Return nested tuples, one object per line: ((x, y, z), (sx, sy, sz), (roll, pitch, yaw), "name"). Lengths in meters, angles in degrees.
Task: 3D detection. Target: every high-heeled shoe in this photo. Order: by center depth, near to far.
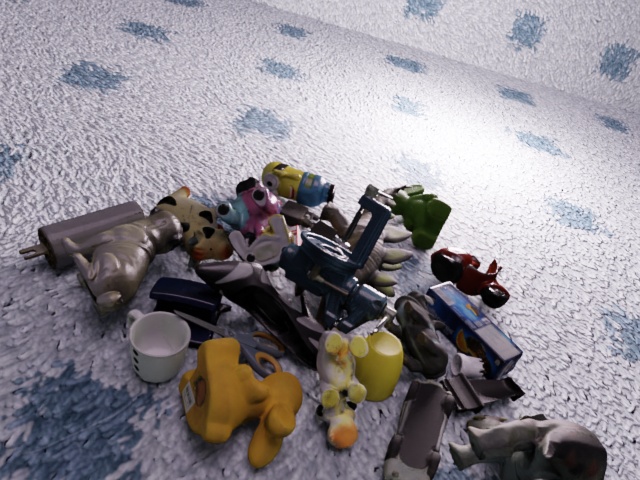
((-0.089, 0.125, 0.853), (0.248, 0.086, 0.145), (19, 45, -34), "high-heeled shoe")

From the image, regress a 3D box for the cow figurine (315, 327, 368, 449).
((0.024, 0.218, 0.807), (0.068, 0.167, 0.098), (4, -5, -14), "cow figurine")

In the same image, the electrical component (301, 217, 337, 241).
((-0.002, -0.003, 0.986), (0.094, 0.021, 0.063), (35, 53, 11), "electrical component")

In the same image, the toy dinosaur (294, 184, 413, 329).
((0.080, 0.015, 1.078), (0.199, 0.105, 0.471), (22, 51, 1), "toy dinosaur")

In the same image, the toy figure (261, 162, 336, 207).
((-0.051, -0.127, 1.260), (0.180, 0.082, 0.089), (13, 24, 2), "toy figure")

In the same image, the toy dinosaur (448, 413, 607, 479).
((0.283, 0.277, 0.679), (0.192, 0.404, 0.131), (-15, 70, -10), "toy dinosaur")

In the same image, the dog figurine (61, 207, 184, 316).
((-0.295, 0.028, 0.877), (0.190, 0.121, 0.172), (-26, 53, -26), "dog figurine")

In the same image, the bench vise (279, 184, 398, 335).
((0.054, 0.028, 0.887), (0.224, 0.240, 0.129), (32, 11, 25), "bench vise")

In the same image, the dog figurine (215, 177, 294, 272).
((-0.115, -0.036, 1.059), (0.191, 0.108, 0.219), (63, 4, -2), "dog figurine")

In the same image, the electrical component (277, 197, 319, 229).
((-0.057, -0.061, 1.196), (0.102, 0.045, 0.078), (26, 38, 11), "electrical component")

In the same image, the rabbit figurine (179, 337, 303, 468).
((-0.090, 0.221, 0.752), (0.173, 0.121, 0.163), (13, 25, -40), "rabbit figurine")

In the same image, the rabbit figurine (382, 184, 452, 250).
((0.220, -0.081, 1.274), (0.170, 0.121, 0.159), (26, 30, 7), "rabbit figurine")

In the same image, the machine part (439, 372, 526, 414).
((0.277, 0.258, 0.914), (0.139, 0.039, 0.084), (2, 26, -19), "machine part")

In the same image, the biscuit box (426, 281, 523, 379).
((0.281, 0.168, 1.017), (0.059, 0.062, 0.203), (-13, 45, -34), "biscuit box")

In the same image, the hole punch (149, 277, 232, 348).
((-0.218, 0.101, 0.880), (0.142, 0.092, 0.116), (10, 33, -5), "hole punch")

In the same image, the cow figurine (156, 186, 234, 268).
((-0.243, -0.022, 1.033), (0.195, 0.085, 0.127), (31, 40, 23), "cow figurine")

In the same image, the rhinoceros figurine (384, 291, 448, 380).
((0.179, 0.158, 0.957), (0.112, 0.073, 0.190), (27, 26, -22), "rhinoceros figurine")

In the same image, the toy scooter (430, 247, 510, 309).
((0.333, 0.066, 1.166), (0.184, 0.075, 0.135), (33, 39, 15), "toy scooter")

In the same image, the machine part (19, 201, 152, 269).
((-0.397, -0.011, 0.950), (0.243, 0.079, 0.079), (-22, 51, -37), "machine part")

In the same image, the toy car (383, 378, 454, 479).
((0.151, 0.287, 0.812), (0.074, 0.056, 0.202), (19, 34, 14), "toy car")
